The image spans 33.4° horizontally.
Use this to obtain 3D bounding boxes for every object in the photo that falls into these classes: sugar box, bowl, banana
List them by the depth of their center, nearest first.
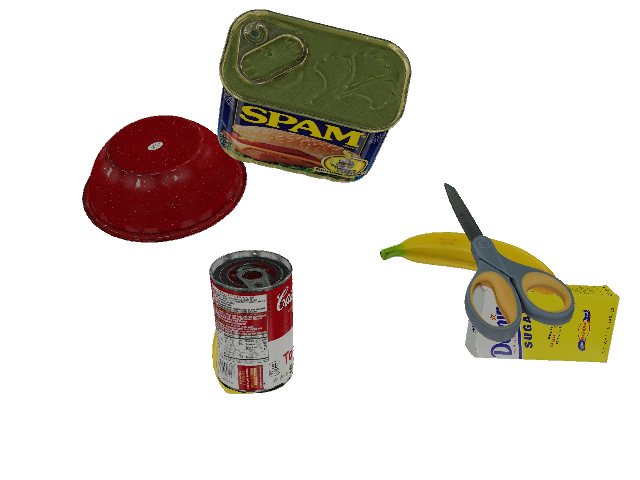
[{"bbox_3d":[-0.154,-0.071,1.022,0.162,0.055,0.162,-4,43,3],"label":"bowl"},{"bbox_3d":[0.165,0.022,1.129,0.198,0.037,0.069,9,38,30],"label":"banana"},{"bbox_3d":[0.275,0.101,1.328,0.176,0.093,0.048,2,18,-10],"label":"sugar box"}]

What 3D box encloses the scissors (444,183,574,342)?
[{"bbox_3d":[0.157,0.012,0.901,0.096,0.016,0.201,3,39,1],"label":"scissors"}]

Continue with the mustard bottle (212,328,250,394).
[{"bbox_3d":[-0.084,0.076,1.158,0.058,0.096,0.191,-1,28,-2],"label":"mustard bottle"}]

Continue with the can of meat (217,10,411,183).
[{"bbox_3d":[-0.008,-0.078,0.609,0.102,0.057,0.084,13,-21,-4],"label":"can of meat"}]

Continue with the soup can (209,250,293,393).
[{"bbox_3d":[-0.057,0.068,0.893,0.068,0.102,0.068,0,26,0],"label":"soup can"}]
